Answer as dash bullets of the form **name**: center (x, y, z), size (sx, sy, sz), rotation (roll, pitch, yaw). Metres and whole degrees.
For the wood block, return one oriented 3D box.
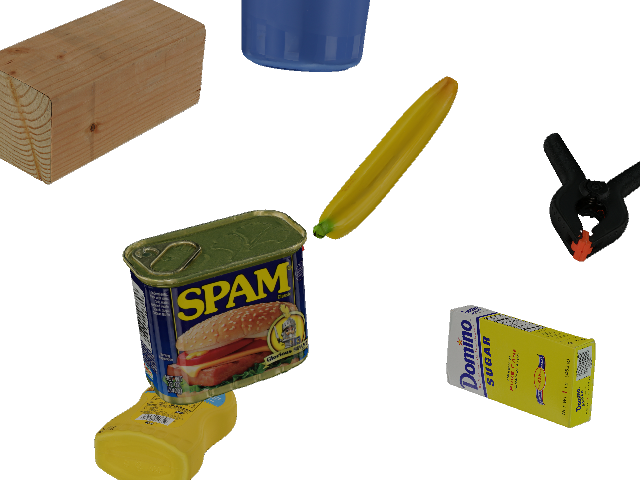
- **wood block**: center (-0.206, -0.145, 0.986), size (0.090, 0.091, 0.205), rotation (28, 40, 21)

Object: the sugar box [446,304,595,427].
- **sugar box**: center (0.218, 0.136, 1.185), size (0.048, 0.093, 0.177), rotation (-9, 15, -43)

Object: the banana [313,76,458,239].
- **banana**: center (0.060, -0.067, 0.983), size (0.037, 0.197, 0.070), rotation (41, -12, -6)

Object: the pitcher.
- **pitcher**: center (-0.002, -0.269, 0.904), size (0.145, 0.243, 0.149), rotation (6, 18, 7)

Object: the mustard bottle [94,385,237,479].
- **mustard bottle**: center (-0.135, 0.171, 1.040), size (0.096, 0.058, 0.191), rotation (6, 18, 16)

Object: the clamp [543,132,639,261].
- **clamp**: center (0.273, -0.050, 1.109), size (0.120, 0.039, 0.171), rotation (17, 45, 20)

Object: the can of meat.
- **can of meat**: center (-0.057, 0.038, 0.619), size (0.102, 0.084, 0.058), rotation (-16, 29, -23)

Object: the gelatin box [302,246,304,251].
- **gelatin box**: center (-0.068, 0.017, 0.850), size (0.089, 0.030, 0.073), rotation (-11, 18, 30)
